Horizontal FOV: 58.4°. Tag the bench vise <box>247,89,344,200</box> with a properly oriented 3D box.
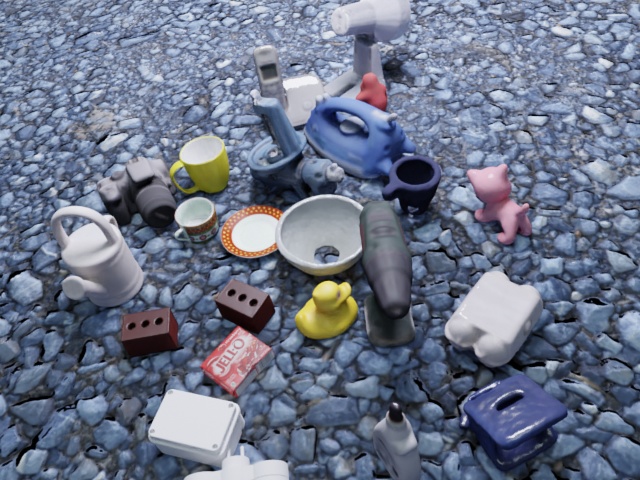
[{"bbox_3d":[-0.049,-0.175,1.058,0.207,0.220,0.121,7,51,14],"label":"bench vise"}]

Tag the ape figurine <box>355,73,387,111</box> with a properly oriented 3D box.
[{"bbox_3d":[0.113,-0.324,1.251,0.078,0.092,0.076,-18,49,-8],"label":"ape figurine"}]

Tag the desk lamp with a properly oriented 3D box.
[{"bbox_3d":[0.100,-0.436,1.269,0.203,0.214,0.117,-39,55,-23],"label":"desk lamp"}]

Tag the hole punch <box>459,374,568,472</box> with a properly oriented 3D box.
[{"bbox_3d":[0.249,0.229,0.749,0.109,0.091,0.101,-24,50,-13],"label":"hole punch"}]

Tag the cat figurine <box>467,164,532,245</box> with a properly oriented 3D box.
[{"bbox_3d":[0.311,-0.074,0.987,0.067,0.118,0.127,-28,51,-16],"label":"cat figurine"}]

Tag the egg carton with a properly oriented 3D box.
[{"bbox_3d":[0.262,0.117,0.859,0.107,0.069,0.150,27,58,28],"label":"egg carton"}]

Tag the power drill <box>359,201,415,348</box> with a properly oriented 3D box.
[{"bbox_3d":[0.099,0.065,0.835,0.075,0.209,0.229,-7,48,2],"label":"power drill"}]

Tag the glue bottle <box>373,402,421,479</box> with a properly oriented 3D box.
[{"bbox_3d":[0.095,0.243,0.704,0.037,0.173,0.078,-26,50,-14],"label":"glue bottle"}]

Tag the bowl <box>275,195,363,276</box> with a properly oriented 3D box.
[{"bbox_3d":[0.009,0.004,0.991,0.167,0.075,0.167,-4,49,5],"label":"bowl"}]

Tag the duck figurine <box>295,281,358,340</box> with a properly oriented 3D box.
[{"bbox_3d":[0.008,0.102,0.897,0.105,0.086,0.077,-23,50,-12],"label":"duck figurine"}]

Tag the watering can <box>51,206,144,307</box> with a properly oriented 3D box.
[{"bbox_3d":[-0.372,0.023,0.947,0.101,0.194,0.172,-19,49,-9],"label":"watering can"}]

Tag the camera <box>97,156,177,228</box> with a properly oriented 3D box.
[{"bbox_3d":[-0.342,-0.085,1.100,0.143,0.101,0.136,-26,51,-14],"label":"camera"}]

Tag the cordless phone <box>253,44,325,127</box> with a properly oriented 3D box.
[{"bbox_3d":[-0.066,-0.334,1.222,0.147,0.185,0.094,-17,49,-7],"label":"cordless phone"}]

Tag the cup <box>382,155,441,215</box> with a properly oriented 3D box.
[{"bbox_3d":[0.161,-0.084,1.032,0.118,0.095,0.091,-32,52,-19],"label":"cup"}]

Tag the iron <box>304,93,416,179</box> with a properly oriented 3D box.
[{"bbox_3d":[0.058,-0.228,1.141,0.257,0.142,0.119,27,58,28],"label":"iron"}]
